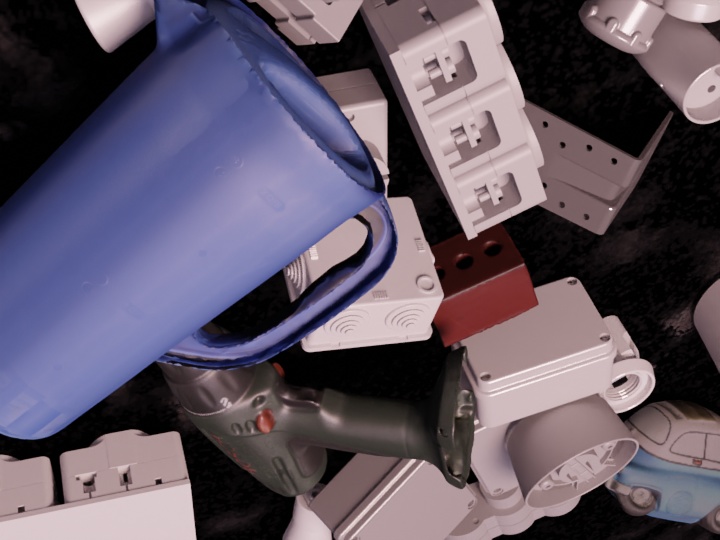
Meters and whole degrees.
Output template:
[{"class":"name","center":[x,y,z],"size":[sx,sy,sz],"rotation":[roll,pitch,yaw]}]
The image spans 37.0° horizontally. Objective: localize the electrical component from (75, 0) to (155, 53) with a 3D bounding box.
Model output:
[{"class":"electrical component","center":[-0.115,-0.143,0.554],"size":[0.055,0.045,0.045],"rotation":[-25,136,1]}]

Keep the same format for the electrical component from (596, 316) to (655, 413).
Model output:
[{"class":"electrical component","center":[0.206,0.080,0.886],"size":[0.058,0.057,0.078],"rotation":[-32,135,10]}]

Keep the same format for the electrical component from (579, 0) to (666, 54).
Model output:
[{"class":"electrical component","center":[0.165,-0.165,0.646],"size":[0.048,0.048,0.062],"rotation":[16,115,-33]}]

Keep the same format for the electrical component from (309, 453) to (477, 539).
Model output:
[{"class":"electrical component","center":[0.030,0.195,0.904],"size":[0.108,0.056,0.108],"rotation":[-45,136,-8]}]

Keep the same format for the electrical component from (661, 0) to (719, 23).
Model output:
[{"class":"electrical component","center":[0.207,-0.179,0.652],"size":[0.040,0.040,0.046],"rotation":[-6,129,-17]}]

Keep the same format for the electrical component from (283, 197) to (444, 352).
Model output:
[{"class":"electrical component","center":[0.000,0.000,0.699],"size":[0.100,0.099,0.048],"rotation":[-5,146,-18]}]

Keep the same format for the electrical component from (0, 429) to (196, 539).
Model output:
[{"class":"electrical component","center":[-0.223,0.188,0.816],"size":[0.186,0.060,0.105],"rotation":[-9,134,-14]}]

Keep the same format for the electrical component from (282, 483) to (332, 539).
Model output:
[{"class":"electrical component","center":[-0.042,0.216,0.929],"size":[0.044,0.044,0.065],"rotation":[-3,128,-19]}]

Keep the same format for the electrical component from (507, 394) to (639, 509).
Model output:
[{"class":"electrical component","center":[0.166,0.145,0.843],"size":[0.099,0.064,0.099],"rotation":[-11,135,-12]}]

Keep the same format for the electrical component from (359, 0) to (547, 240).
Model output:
[{"class":"electrical component","center":[0.056,-0.105,0.625],"size":[0.062,0.089,0.150],"rotation":[-26,136,3]}]

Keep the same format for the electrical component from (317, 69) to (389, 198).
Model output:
[{"class":"electrical component","center":[-0.005,-0.064,0.650],"size":[0.047,0.075,0.083],"rotation":[-12,135,-11]}]

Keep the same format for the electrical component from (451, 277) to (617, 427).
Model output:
[{"class":"electrical component","center":[0.131,0.061,0.823],"size":[0.113,0.078,0.057],"rotation":[-17,139,-5]}]

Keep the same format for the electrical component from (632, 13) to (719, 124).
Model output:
[{"class":"electrical component","center":[0.214,-0.123,0.680],"size":[0.043,0.077,0.079],"rotation":[-42,133,19]}]

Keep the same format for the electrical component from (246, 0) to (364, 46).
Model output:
[{"class":"electrical component","center":[-0.033,-0.152,0.572],"size":[0.055,0.066,0.048],"rotation":[36,77,-33]}]

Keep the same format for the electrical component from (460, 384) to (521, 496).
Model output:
[{"class":"electrical component","center":[0.133,0.123,0.898],"size":[0.109,0.056,0.108],"rotation":[-27,136,4]}]

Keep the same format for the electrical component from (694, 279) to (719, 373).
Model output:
[{"class":"electrical component","center":[0.330,0.042,0.894],"size":[0.099,0.064,0.099],"rotation":[-11,135,-11]}]

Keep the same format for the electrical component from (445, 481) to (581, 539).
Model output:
[{"class":"electrical component","center":[0.130,0.200,0.973],"size":[0.138,0.052,0.073],"rotation":[-24,136,1]}]
